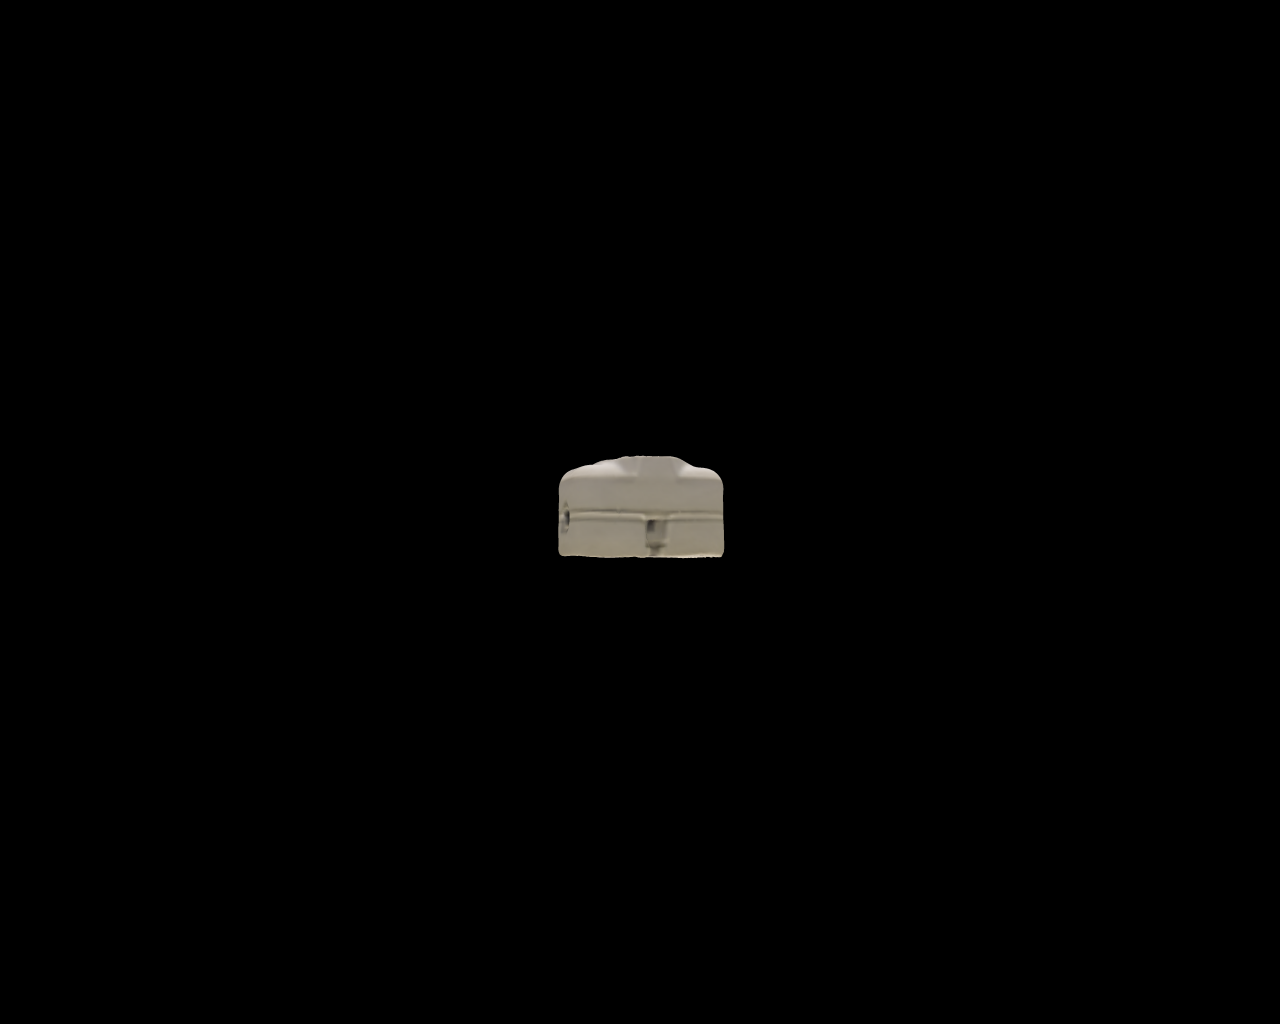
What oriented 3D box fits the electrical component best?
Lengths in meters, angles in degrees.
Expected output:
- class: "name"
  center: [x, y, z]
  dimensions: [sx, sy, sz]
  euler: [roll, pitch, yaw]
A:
- class: "electrical component"
  center: [0.001, -0.003, 0.650]
  dimensions: [0.095, 0.059, 0.053]
  euler: [1, -4, -20]
